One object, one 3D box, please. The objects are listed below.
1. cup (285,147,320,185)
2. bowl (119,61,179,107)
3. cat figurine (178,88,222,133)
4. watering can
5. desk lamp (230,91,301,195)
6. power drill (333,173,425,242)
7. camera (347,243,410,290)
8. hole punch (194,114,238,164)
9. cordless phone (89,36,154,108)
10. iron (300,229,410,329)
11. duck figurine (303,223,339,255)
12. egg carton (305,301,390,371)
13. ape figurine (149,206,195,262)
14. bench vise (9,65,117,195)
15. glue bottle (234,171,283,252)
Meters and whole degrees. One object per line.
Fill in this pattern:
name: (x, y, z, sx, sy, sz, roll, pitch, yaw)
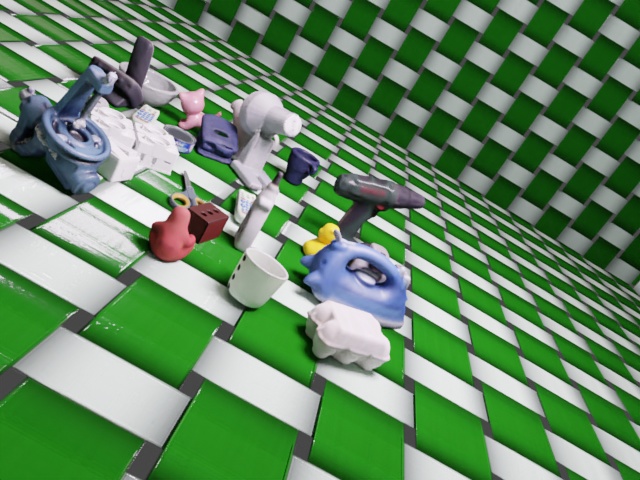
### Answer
cup: (-0.053, -0.197, 1.633, 0.092, 0.095, 0.117, 12, 28, -41)
bowl: (-0.474, -0.410, 1.555, 0.168, 0.074, 0.167, 27, 21, -11)
cat figurine: (-0.332, -0.352, 1.563, 0.128, 0.117, 0.067, 25, 22, -17)
watering can: (-0.183, -0.326, 1.603, 0.173, 0.194, 0.101, 30, 21, -5)
desk lamp: (-0.140, -0.259, 1.484, 0.118, 0.213, 0.202, 10, 29, -44)
power drill: (0.118, -0.062, 1.407, 0.230, 0.208, 0.075, 23, 22, -22)
camera: (0.126, 0.059, 1.297, 0.143, 0.100, 0.136, 26, 21, -14)
hole punch: (-0.265, -0.264, 1.494, 0.109, 0.091, 0.101, 17, 25, -34)
cordless phone: (-0.494, -0.440, 1.439, 0.147, 0.185, 0.094, 33, 21, 3)
iron: (0.094, 0.079, 1.152, 0.259, 0.141, 0.118, 24, 22, -19)
duck figurine: (0.012, 0.005, 1.282, 0.078, 0.086, 0.104, 27, 21, -11)
egg carton: (0.048, 0.166, 0.993, 0.151, 0.069, 0.107, 20, 24, -28)
ape figurine: (-0.244, -0.015, 0.963, 0.078, 0.092, 0.076, 30, 21, -4)
bench vise: (-0.434, -0.214, 0.965, 0.207, 0.219, 0.121, 31, 21, -1)
glue bottle: (-0.116, -0.061, 1.129, 0.037, 0.173, 0.078, 26, 21, -15)
